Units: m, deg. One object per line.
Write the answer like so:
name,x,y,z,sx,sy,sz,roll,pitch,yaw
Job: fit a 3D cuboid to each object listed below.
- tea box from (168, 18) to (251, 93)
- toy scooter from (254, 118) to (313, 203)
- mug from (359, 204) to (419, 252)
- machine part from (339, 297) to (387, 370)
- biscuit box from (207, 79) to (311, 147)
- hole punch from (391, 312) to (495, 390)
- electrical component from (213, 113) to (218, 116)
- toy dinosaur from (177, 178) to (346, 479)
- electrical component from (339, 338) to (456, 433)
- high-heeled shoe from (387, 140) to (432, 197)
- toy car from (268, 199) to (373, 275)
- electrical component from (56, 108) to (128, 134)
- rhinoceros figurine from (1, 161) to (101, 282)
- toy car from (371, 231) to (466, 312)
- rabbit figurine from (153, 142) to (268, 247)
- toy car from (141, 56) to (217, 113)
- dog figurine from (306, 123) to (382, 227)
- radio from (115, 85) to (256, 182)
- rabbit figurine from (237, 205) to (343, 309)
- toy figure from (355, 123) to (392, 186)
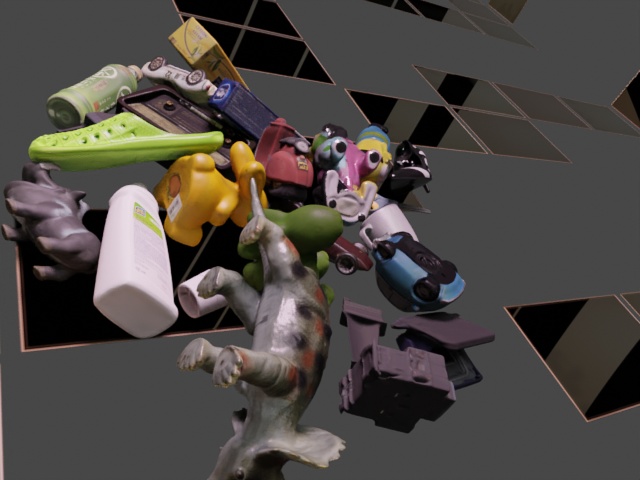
tea box,-0.219,-0.349,1.085,0.098,0.068,0.169,48,-1,23
toy scooter,-0.063,-0.138,0.906,0.075,0.135,0.184,13,5,-31
mug,0.127,0.001,0.964,0.109,0.081,0.107,-15,63,-49
machine part,0.064,0.145,0.795,0.084,0.039,0.139,25,36,-13
biscuit box,-0.109,-0.211,0.992,0.202,0.063,0.059,36,-4,-43
hole punch,0.186,0.167,0.820,0.142,0.092,0.116,-6,20,-33
electrical component,-0.213,-0.250,1.074,0.102,0.045,0.078,27,66,3
toy dinosaur,-0.046,0.109,0.626,0.192,0.131,0.405,41,43,-32
electrical component,0.105,0.193,0.700,0.134,0.114,0.058,17,41,-12
high-heeled shoe,0.179,-0.169,1.154,0.248,0.086,0.145,3,60,-64
toy car,-0.002,-0.003,0.910,0.202,0.053,0.089,35,18,6
electrical component,-0.355,-0.165,0.861,0.048,0.074,0.119,40,35,17
rhinoceros figurine,-0.354,-0.032,0.710,0.112,0.073,0.190,-19,57,-42
toy car,0.146,0.064,0.881,0.162,0.102,0.109,37,32,16
rabbit figurine,-0.151,-0.074,0.842,0.173,0.162,0.122,19,23,-41
toy car,-0.262,-0.294,1.027,0.202,0.073,0.056,27,77,31
dog figurine,0.024,-0.130,1.042,0.108,0.191,0.219,8,8,-21
radio,-0.235,-0.180,0.951,0.230,0.073,0.131,34,39,7
rabbit figurine,-0.036,0.008,0.780,0.159,0.170,0.121,21,38,-11
toy figure,0.107,-0.184,1.163,0.089,0.082,0.180,6,47,2
